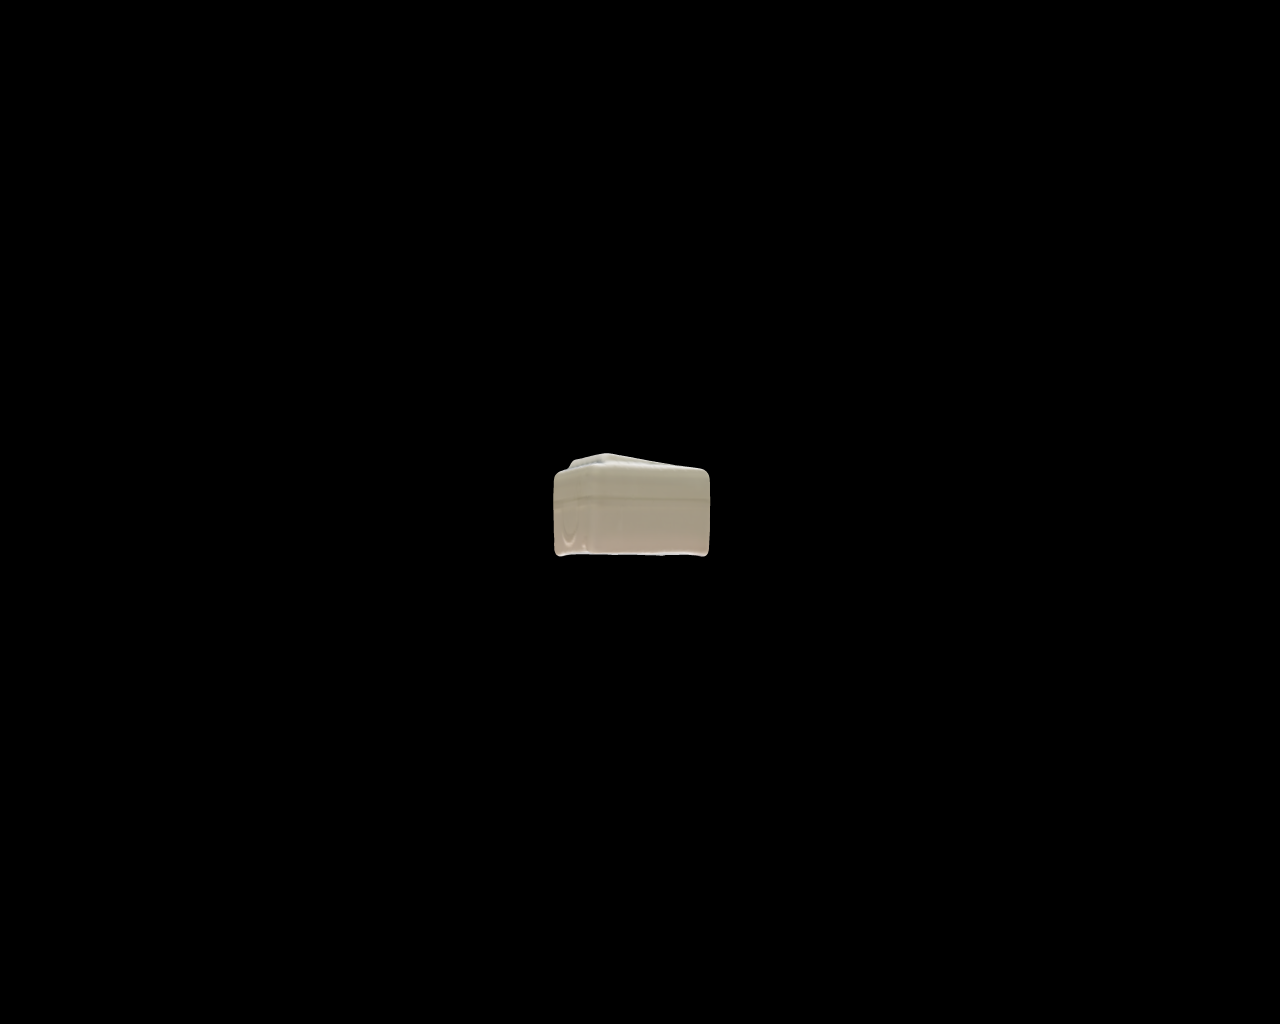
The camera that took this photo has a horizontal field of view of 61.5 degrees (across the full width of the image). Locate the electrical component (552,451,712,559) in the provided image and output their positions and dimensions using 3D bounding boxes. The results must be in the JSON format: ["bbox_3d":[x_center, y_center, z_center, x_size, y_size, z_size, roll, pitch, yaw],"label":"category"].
[{"bbox_3d":[0.001,-0.003,0.650,0.096,0.061,0.061,2,-4,-27],"label":"electrical component"}]
